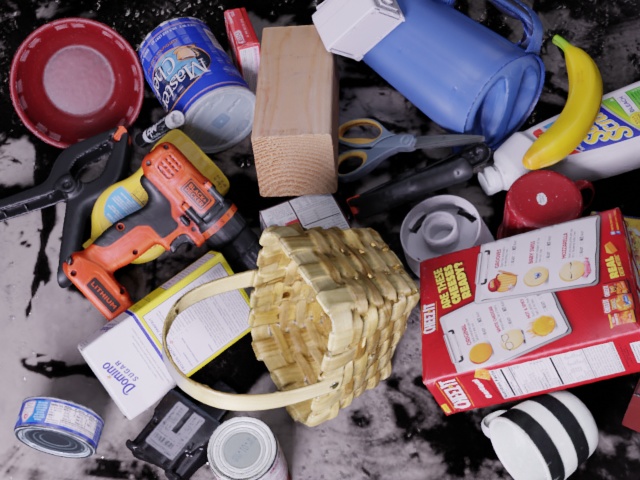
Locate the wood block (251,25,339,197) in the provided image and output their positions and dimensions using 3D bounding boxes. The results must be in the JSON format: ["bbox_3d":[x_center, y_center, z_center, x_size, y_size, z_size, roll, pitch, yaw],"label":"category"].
[{"bbox_3d":[-0.025,-0.154,1.246,0.090,0.091,0.206,-3,45,5],"label":"wood block"}]

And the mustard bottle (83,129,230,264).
[{"bbox_3d":[-0.201,-0.030,1.216,0.191,0.058,0.096,-44,92,-10],"label":"mustard bottle"}]

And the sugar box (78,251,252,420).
[{"bbox_3d":[-0.156,0.098,1.121,0.176,0.048,0.093,-35,105,-14],"label":"sugar box"}]

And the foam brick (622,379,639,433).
[{"bbox_3d":[0.332,0.155,1.037,0.051,0.078,0.053,23,64,19],"label":"foam brick"}]

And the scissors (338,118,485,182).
[{"bbox_3d":[0.087,-0.097,1.224,0.202,0.016,0.096,18,71,42],"label":"scissors"}]

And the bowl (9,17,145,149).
[{"bbox_3d":[-0.298,-0.194,1.315,0.162,0.162,0.055,-18,17,-6],"label":"bowl"}]

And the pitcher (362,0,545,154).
[{"bbox_3d":[0.144,-0.228,1.272,0.149,0.145,0.243,-37,58,-17],"label":"pitcher"}]

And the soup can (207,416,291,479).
[{"bbox_3d":[-0.067,0.218,1.024,0.068,0.102,0.068,-3,60,5],"label":"soup can"}]

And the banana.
[{"bbox_3d":[0.277,-0.148,1.191,0.070,0.037,0.197,10,56,14],"label":"banana"}]

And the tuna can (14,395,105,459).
[{"bbox_3d":[-0.263,0.190,1.075,0.086,0.086,0.033,6,59,10],"label":"tuna can"}]

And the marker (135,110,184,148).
[{"bbox_3d":[-0.192,-0.131,1.269,0.020,0.121,0.020,5,80,-29],"label":"marker"}]

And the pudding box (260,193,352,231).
[{"bbox_3d":[-0.008,0.002,1.198,0.090,0.039,0.113,-21,59,-10],"label":"pudding box"}]

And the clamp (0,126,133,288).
[{"bbox_3d":[-0.305,-0.057,1.269,0.165,0.036,0.209,24,67,19],"label":"clamp"}]

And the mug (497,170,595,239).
[{"bbox_3d":[0.251,-0.027,1.161,0.117,0.081,0.093,-28,59,-12],"label":"mug"}]

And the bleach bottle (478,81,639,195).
[{"bbox_3d":[0.304,-0.104,1.219,0.250,0.068,0.103,-22,56,-5],"label":"bleach bottle"}]

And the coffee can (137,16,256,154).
[{"bbox_3d":[-0.149,-0.189,1.298,0.102,0.103,0.140,-27,58,-11],"label":"coffee can"}]

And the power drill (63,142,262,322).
[{"bbox_3d":[-0.170,0.015,1.167,0.187,0.057,0.184,-44,101,-11],"label":"power drill"}]

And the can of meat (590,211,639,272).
[{"bbox_3d":[0.324,0.021,1.137,0.084,0.057,0.102,9,59,13],"label":"can of meat"}]

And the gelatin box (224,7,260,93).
[{"bbox_3d":[-0.093,-0.232,1.324,0.030,0.089,0.073,-15,52,-7],"label":"gelatin box"}]

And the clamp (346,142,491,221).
[{"bbox_3d":[0.107,-0.061,1.181,0.172,0.120,0.039,-25,89,15],"label":"clamp"}]

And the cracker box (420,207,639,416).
[{"bbox_3d":[0.211,0.071,1.057,0.214,0.072,0.164,-17,41,20],"label":"cracker box"}]
